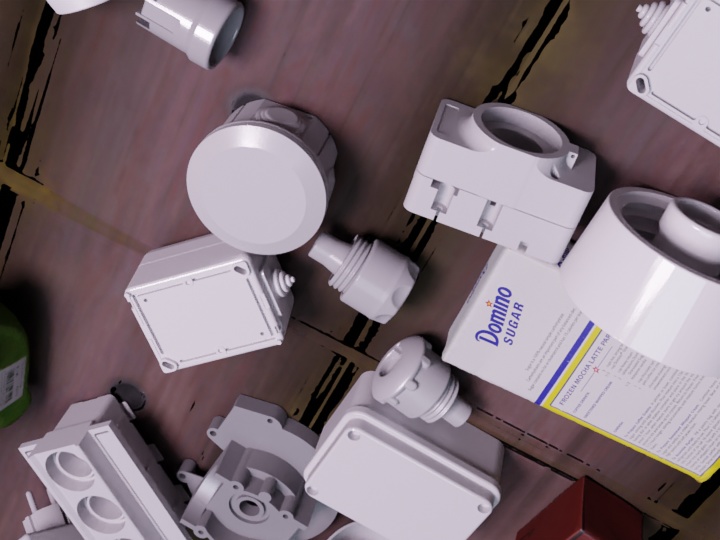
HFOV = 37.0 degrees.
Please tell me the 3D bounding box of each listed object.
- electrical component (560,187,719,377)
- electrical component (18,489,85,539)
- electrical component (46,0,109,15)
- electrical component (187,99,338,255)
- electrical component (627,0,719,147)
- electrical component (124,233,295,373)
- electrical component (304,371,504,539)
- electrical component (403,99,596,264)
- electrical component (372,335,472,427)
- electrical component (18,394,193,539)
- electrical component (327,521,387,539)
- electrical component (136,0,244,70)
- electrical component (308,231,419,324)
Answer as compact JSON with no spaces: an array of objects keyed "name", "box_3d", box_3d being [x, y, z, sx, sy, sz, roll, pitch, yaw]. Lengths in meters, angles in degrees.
[{"name":"electrical component","box_3d":[0.166,-0.002,0.556,0.108,0.108,0.060,23,118,0]},{"name":"electrical component","box_3d":[-0.229,0.199,0.806,0.047,0.083,0.075,-38,69,30]},{"name":"electrical component","box_3d":[-0.171,-0.175,0.568,0.079,0.043,0.077,-9,119,19]},{"name":"electrical component","box_3d":[-0.053,-0.053,0.611,0.080,0.051,0.080,7,123,10]},{"name":"electrical component","box_3d":[0.176,-0.104,0.519,0.096,0.061,0.061,32,124,2]},{"name":"electrical component","box_3d":[-0.083,0.013,0.658,0.096,0.061,0.061,-15,117,14]},{"name":"electrical component","box_3d":[0.029,0.130,0.701,0.113,0.057,0.078,30,124,-5]},{"name":"electrical component","box_3d":[0.077,-0.052,0.579,0.089,0.050,0.055,20,124,1]},{"name":"electrical component","box_3d":[0.042,0.074,0.672,0.062,0.048,0.048,37,123,-18]},{"name":"electrical component","box_3d":[-0.172,0.154,0.764,0.079,0.063,0.121,-16,116,23]},{"name":"electrical component","box_3d":[0.002,0.230,0.750,0.099,0.099,0.064,38,129,-11]},{"name":"electrical component","box_3d":[-0.091,-0.136,0.577,0.046,0.040,0.040,29,124,2]},{"name":"electrical component","box_3d":[0.000,0.000,0.636,0.062,0.043,0.043,32,124,-5]}]
